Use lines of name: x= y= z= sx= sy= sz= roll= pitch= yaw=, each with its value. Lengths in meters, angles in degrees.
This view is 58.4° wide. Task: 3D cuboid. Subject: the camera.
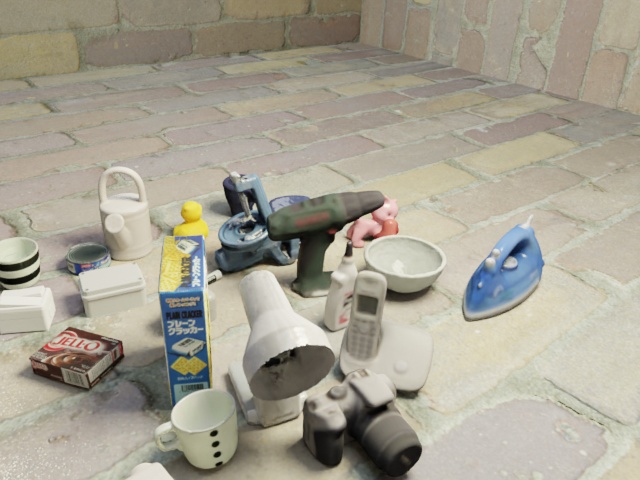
camera: x=0.065 y=0.254 z=0.786 sx=0.143 sy=0.101 sz=0.136 roll=-13 pitch=33 yaw=-27

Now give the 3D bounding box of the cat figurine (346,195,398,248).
cat figurine: x=0.128 y=-0.052 z=1.323 sx=0.128 sy=0.118 sz=0.067 roll=-9 pitch=31 yaw=-20

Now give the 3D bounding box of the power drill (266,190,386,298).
power drill: x=0.010 y=0.004 z=1.118 sx=0.230 sy=0.208 sz=0.075 roll=-5 pitch=30 yaw=-14

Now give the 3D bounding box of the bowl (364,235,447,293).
bowl: x=0.170 y=0.059 z=1.171 sx=0.167 sy=0.075 sz=0.167 roll=2 pitch=29 yaw=-1

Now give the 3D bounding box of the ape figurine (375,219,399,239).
ape figurine: x=0.155 y=-0.004 z=1.265 sx=0.077 sy=0.092 sz=0.076 roll=26 pitch=37 yaw=35

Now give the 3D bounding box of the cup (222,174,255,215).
cup: x=-0.183 y=-0.098 z=1.399 sx=0.092 sy=0.095 sz=0.117 roll=-18 pitch=36 yaw=-33

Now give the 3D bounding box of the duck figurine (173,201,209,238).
duck figurine: x=-0.295 y=-0.044 z=1.301 sx=0.077 sy=0.086 sz=0.104 roll=8 pitch=30 yaw=10

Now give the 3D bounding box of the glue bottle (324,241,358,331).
glue bottle: x=0.046 y=0.078 z=1.025 sx=0.078 sy=0.173 sz=0.037 roll=-23 pitch=38 yaw=-37

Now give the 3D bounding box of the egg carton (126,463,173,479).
egg carton: x=-0.197 y=0.330 z=0.658 sx=0.107 sy=0.069 sz=0.149 roll=-24 pitch=39 yaw=-39

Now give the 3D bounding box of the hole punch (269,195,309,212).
hole punch: x=-0.058 y=-0.045 z=1.320 sx=0.109 sy=0.091 sz=0.101 roll=-7 pitch=31 yaw=-18

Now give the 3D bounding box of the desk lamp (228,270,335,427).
desk lamp: x=-0.069 y=0.164 z=0.819 sx=0.118 sy=0.214 sz=0.202 roll=-10 pitch=32 yaw=-22

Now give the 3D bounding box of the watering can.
watering can: x=-0.410 y=-0.059 z=1.206 sx=0.101 sy=0.194 sz=0.172 roll=-12 pitch=32 yaw=-25

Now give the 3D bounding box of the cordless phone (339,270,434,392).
cordless phone: x=0.109 y=0.141 z=0.905 sx=0.147 sy=0.185 sz=0.094 roll=9 pitch=30 yaw=11

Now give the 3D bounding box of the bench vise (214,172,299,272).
bench vise: x=-0.124 y=-0.050 z=1.191 sx=0.208 sy=0.220 sz=0.121 roll=-23 pitch=38 yaw=-38

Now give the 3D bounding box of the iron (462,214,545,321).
iron: x=0.364 y=0.048 z=1.141 sx=0.118 sy=0.141 sz=0.259 roll=23 pitch=35 yaw=32
